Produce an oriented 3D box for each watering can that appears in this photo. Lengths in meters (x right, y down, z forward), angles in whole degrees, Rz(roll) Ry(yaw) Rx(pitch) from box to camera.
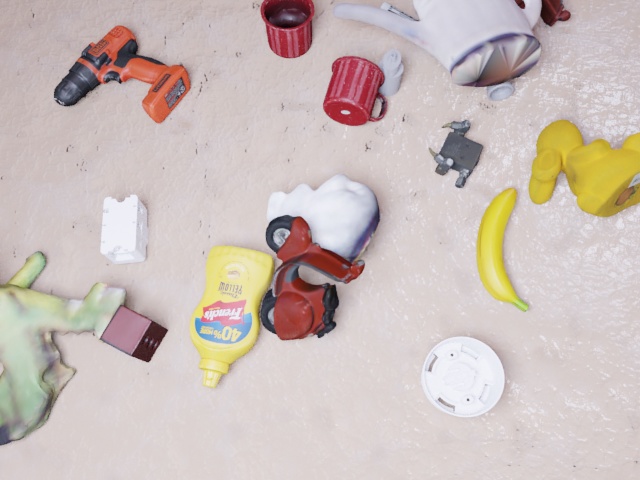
[{"bbox_3d":[0.211,-0.344,0.841,0.348,0.102,0.228,-16,66,-7],"label":"watering can"}]

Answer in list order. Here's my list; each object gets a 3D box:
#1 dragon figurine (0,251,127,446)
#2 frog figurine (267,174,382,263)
[{"bbox_3d":[-0.452,0.156,0.684,0.412,0.120,0.245,-32,78,-10],"label":"dragon figurine"},{"bbox_3d":[0.002,-0.038,0.751,0.159,0.122,0.137,30,90,0],"label":"frog figurine"}]
